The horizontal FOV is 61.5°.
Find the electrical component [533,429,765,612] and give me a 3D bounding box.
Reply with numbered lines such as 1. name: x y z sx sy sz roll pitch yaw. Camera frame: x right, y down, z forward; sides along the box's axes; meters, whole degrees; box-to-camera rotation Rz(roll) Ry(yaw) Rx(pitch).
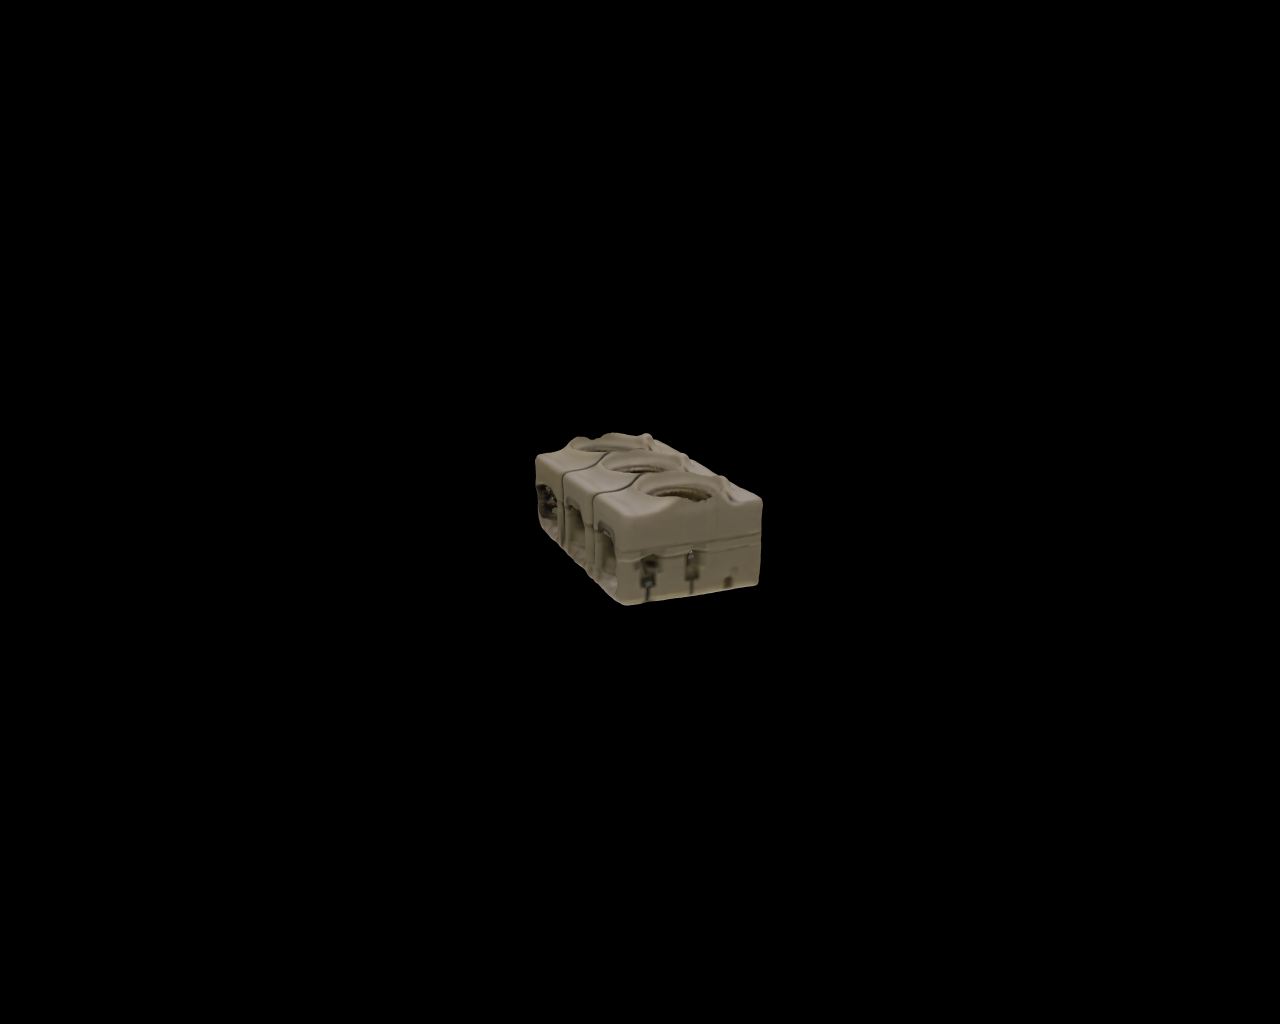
1. electrical component: 0.001 -0.003 0.650 0.090 0.061 0.150 -8 20 -22
